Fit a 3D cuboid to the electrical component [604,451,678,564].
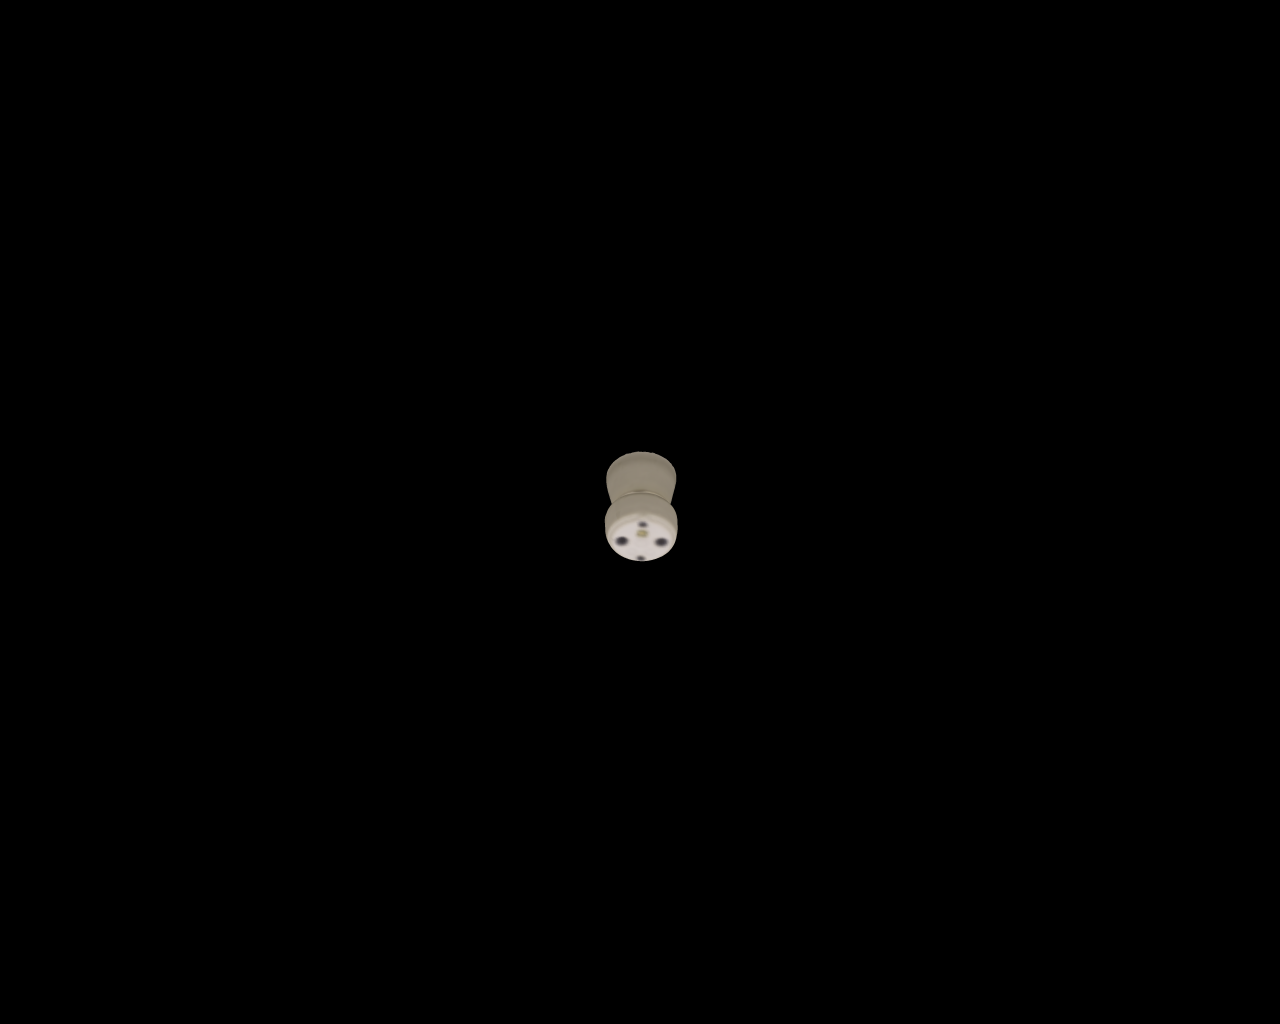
[{"bbox_3d":[0.001,-0.003,0.650,0.045,0.055,0.044,0,-43,0],"label":"electrical component"}]
